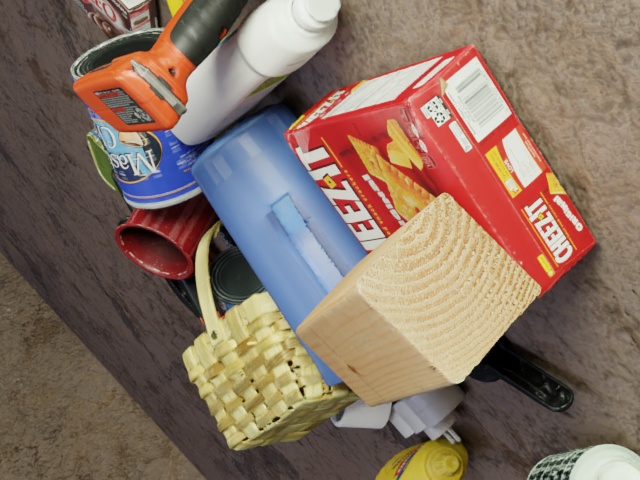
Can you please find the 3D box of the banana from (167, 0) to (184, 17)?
[{"bbox_3d":[-0.119,-0.221,0.944,0.069,0.037,0.198,-108,2,-46],"label":"banana"}]

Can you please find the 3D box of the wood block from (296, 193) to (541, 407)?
[{"bbox_3d":[0.060,0.051,0.758,0.091,0.090,0.206,45,163,0],"label":"wood block"}]

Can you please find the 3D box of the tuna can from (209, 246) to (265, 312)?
[{"bbox_3d":[-0.089,0.048,1.275,0.086,0.086,0.034,37,159,31],"label":"tuna can"}]

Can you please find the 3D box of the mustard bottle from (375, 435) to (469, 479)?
[{"bbox_3d":[0.118,0.261,1.196,0.058,0.096,0.192,49,160,6],"label":"mustard bottle"}]

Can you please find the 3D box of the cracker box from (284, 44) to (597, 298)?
[{"bbox_3d":[0.078,-0.041,0.785,0.164,0.072,0.214,55,160,-14],"label":"cracker box"}]

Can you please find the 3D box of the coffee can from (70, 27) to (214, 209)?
[{"bbox_3d":[-0.161,-0.115,1.008,0.103,0.102,0.140,25,142,49],"label":"coffee can"}]

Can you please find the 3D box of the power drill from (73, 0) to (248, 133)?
[{"bbox_3d":[-0.095,-0.164,0.773,0.057,0.187,0.185,42,162,-25],"label":"power drill"}]

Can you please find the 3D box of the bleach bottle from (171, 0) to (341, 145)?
[{"bbox_3d":[-0.049,-0.148,0.854,0.068,0.102,0.251,54,152,-8],"label":"bleach bottle"}]

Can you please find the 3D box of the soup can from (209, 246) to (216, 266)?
[{"bbox_3d":[-0.192,0.003,1.437,0.102,0.068,0.069,58,159,-18],"label":"soup can"}]

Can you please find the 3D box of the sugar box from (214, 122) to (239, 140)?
[{"bbox_3d":[-0.116,-0.112,1.111,0.093,0.048,0.176,11,133,60],"label":"sugar box"}]

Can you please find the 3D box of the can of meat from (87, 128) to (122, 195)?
[{"bbox_3d":[-0.227,-0.113,1.285,0.057,0.083,0.102,41,158,24],"label":"can of meat"}]

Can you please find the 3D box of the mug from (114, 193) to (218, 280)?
[{"bbox_3d":[-0.156,-0.009,1.154,0.093,0.081,0.117,2,141,34],"label":"mug"}]

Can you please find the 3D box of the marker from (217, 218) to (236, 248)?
[{"bbox_3d":[-0.112,-0.003,1.329,0.020,0.020,0.121,27,150,47],"label":"marker"}]

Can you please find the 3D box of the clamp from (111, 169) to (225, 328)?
[{"bbox_3d":[-0.181,0.013,1.250,0.210,0.036,0.164,49,161,20],"label":"clamp"}]

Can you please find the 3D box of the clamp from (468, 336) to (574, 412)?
[{"bbox_3d":[0.151,0.101,0.931,0.120,0.039,0.172,56,166,-1],"label":"clamp"}]

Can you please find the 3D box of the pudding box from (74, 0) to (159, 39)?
[{"bbox_3d":[-0.210,-0.245,1.080,0.113,0.039,0.090,44,159,17],"label":"pudding box"}]

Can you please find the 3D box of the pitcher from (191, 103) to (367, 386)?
[{"bbox_3d":[-0.006,0.001,0.957,0.243,0.144,0.149,54,140,-1],"label":"pitcher"}]
